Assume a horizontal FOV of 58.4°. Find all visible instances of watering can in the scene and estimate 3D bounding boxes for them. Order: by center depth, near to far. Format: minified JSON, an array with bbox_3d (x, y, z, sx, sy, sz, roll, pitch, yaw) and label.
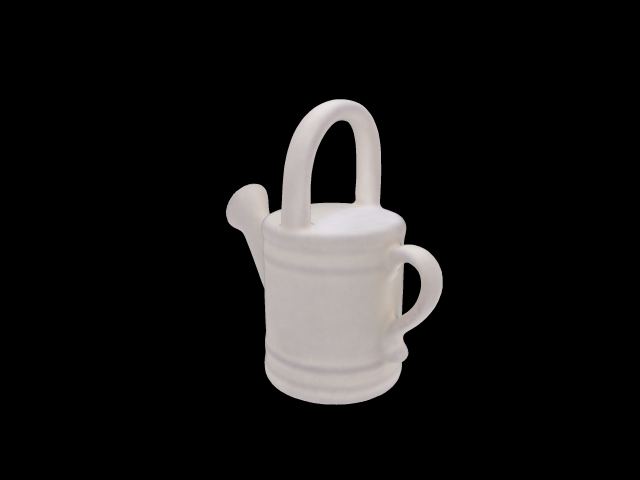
[{"bbox_3d":[0.002,0.002,0.398,0.172,0.194,0.101,5,16,18],"label":"watering can"}]
